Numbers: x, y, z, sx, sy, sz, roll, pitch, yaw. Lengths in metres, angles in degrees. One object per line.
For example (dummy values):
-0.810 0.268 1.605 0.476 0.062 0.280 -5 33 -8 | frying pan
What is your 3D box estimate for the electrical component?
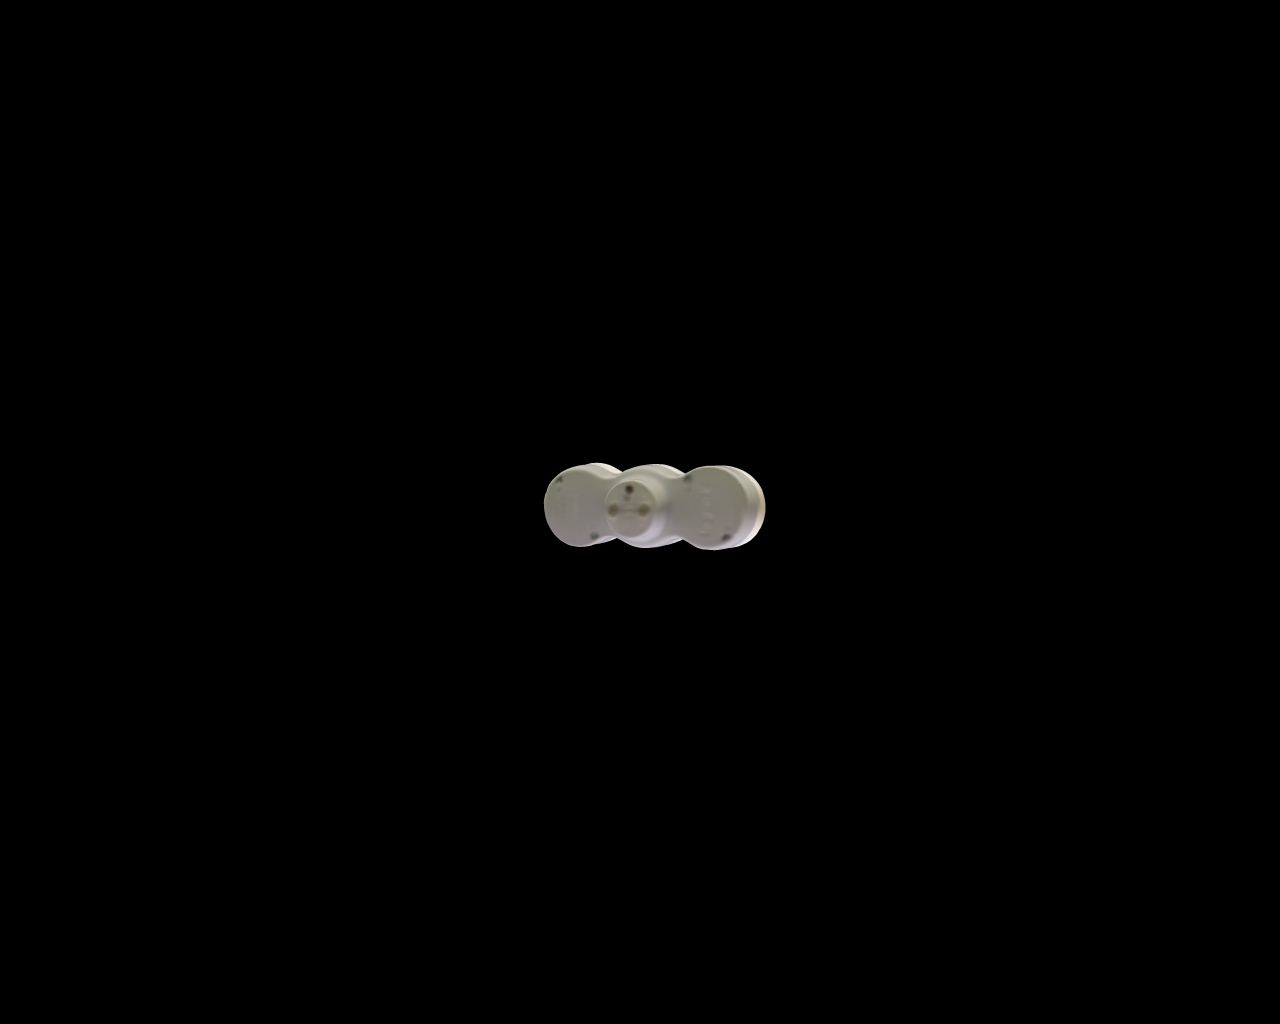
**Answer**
0.001 -0.003 0.650 0.138 0.052 0.074 2 4 23 | electrical component
